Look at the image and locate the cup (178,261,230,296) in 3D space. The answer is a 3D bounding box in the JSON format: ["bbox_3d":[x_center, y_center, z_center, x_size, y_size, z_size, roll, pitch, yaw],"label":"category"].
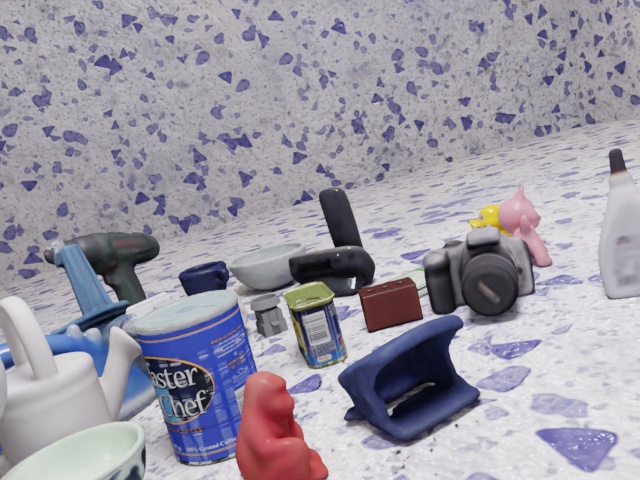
[{"bbox_3d":[-0.201,0.094,1.072,0.117,0.095,0.092,-6,12,41],"label":"cup"}]

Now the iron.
[{"bbox_3d":[-0.322,0.170,0.658,0.259,0.141,0.118,-21,12,-37],"label":"iron"}]

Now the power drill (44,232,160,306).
[{"bbox_3d":[-0.387,0.081,1.082,0.075,0.208,0.230,-9,11,31],"label":"power drill"}]

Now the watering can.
[{"bbox_3d":[-0.263,0.144,0.563,0.100,0.194,0.173,-8,11,32],"label":"watering can"}]

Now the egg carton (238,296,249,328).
[{"bbox_3d":[-0.161,0.132,0.863,0.107,0.069,0.150,-15,9,-4],"label":"egg carton"}]

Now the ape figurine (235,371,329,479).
[{"bbox_3d":[-0.038,0.154,0.477,0.076,0.092,0.078,-13,10,11],"label":"ape figurine"}]

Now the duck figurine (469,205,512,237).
[{"bbox_3d":[0.310,-0.020,0.998,0.104,0.086,0.078,-10,10,26],"label":"duck figurine"}]

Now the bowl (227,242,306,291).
[{"bbox_3d":[-0.101,0.060,1.184,0.167,0.075,0.167,-14,9,3],"label":"bowl"}]

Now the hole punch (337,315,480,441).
[{"bbox_3d":[0.074,0.117,0.528,0.109,0.091,0.100,-19,11,-28],"label":"hole punch"}]

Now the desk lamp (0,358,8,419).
[{"bbox_3d":[-0.287,0.169,0.391,0.118,0.213,0.203,-17,10,-13],"label":"desk lamp"}]

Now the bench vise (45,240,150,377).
[{"bbox_3d":[-0.314,0.098,0.832,0.206,0.220,0.122,-10,10,25],"label":"bench vise"}]

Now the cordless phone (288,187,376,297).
[{"bbox_3d":[0.009,0.004,1.009,0.147,0.185,0.094,-11,10,21],"label":"cordless phone"}]

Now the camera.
[{"bbox_3d":[0.202,0.042,0.747,0.143,0.101,0.137,-11,10,19],"label":"camera"}]

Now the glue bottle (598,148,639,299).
[{"bbox_3d":[0.357,-0.021,0.663,0.078,0.173,0.037,-11,10,19],"label":"glue bottle"}]

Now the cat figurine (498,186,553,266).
[{"bbox_3d":[0.320,-0.024,0.911,0.067,0.118,0.128,-12,10,16],"label":"cat figurine"}]
